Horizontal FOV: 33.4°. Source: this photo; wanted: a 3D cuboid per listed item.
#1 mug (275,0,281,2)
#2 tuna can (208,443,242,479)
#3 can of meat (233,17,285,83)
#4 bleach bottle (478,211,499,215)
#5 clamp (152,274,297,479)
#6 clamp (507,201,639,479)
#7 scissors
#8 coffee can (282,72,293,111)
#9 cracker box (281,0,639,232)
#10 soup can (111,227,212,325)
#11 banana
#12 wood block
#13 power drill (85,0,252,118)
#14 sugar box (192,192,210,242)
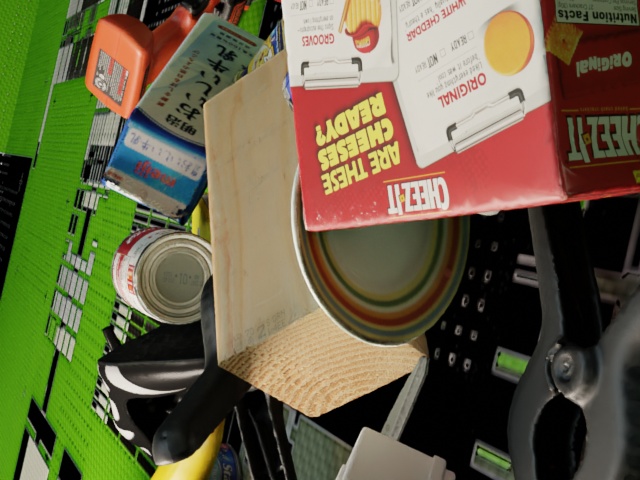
[{"bbox_3d":[-0.006,-0.212,0.776,0.117,0.093,0.081,14,97,35],"label":"mug"},{"bbox_3d":[-0.094,0.202,0.844,0.086,0.033,0.086,-42,42,53],"label":"tuna can"},{"bbox_3d":[-0.023,-0.113,0.816,0.084,0.057,0.102,-46,39,46],"label":"can of meat"},{"bbox_3d":[0.129,-0.105,0.472,0.251,0.068,0.102,-63,33,37],"label":"bleach bottle"},{"bbox_3d":[-0.042,0.093,0.658,0.036,0.164,0.210,-16,39,17],"label":"clamp"},{"bbox_3d":[0.113,0.047,0.456,0.120,0.039,0.171,39,114,65],"label":"clamp"},{"bbox_3d":[0.027,0.168,0.616,0.202,0.016,0.096,-60,30,34],"label":"scissors"},{"bbox_3d":[0.052,-0.125,0.598,0.140,0.102,0.103,-61,28,33],"label":"coffee can"},{"bbox_3d":[0.054,-0.117,0.459,0.164,0.071,0.214,-6,91,55],"label":"cracker box"},{"bbox_3d":[-0.114,0.025,0.792,0.102,0.068,0.068,-174,96,-71],"label":"soup can"},{"bbox_3d":[-0.120,0.190,0.816,0.198,0.037,0.069,-50,35,46],"label":"banana"},{"bbox_3d":[-0.007,-0.010,0.659,0.090,0.090,0.206,-30,46,25],"label":"wood block"},{"bbox_3d":[-0.126,-0.207,0.976,0.187,0.057,0.185,-45,-12,-37],"label":"power drill"},{"bbox_3d":[-0.064,0.035,0.824,0.176,0.048,0.093,-124,34,-63],"label":"sugar box"}]
